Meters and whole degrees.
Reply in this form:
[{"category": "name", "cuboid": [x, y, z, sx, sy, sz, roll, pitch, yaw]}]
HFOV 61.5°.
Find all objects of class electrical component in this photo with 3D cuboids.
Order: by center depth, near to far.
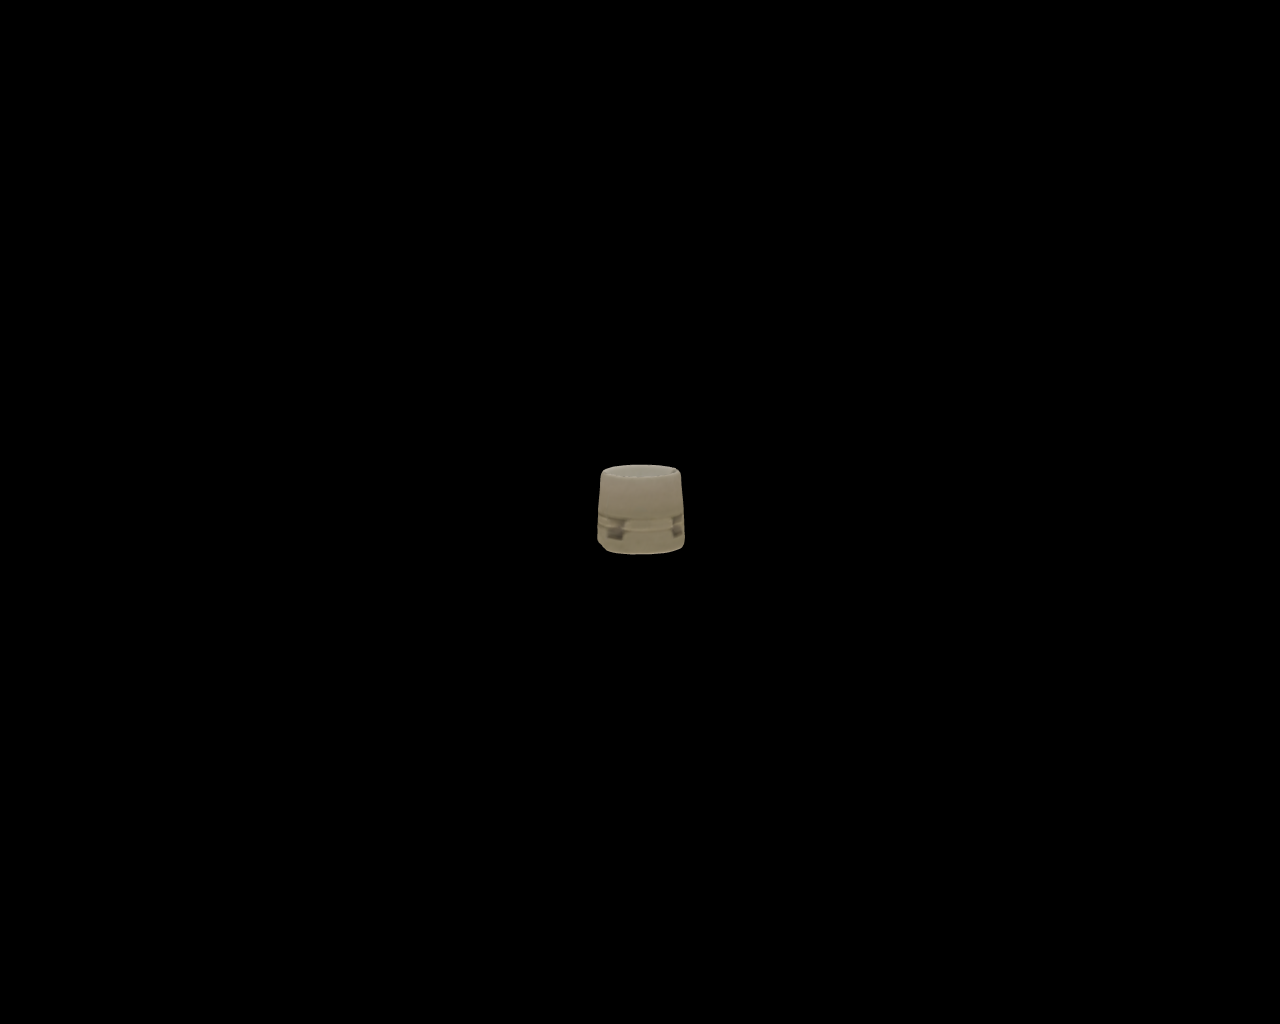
[{"category": "electrical component", "cuboid": [0.001, -0.003, 0.650, 0.055, 0.047, 0.055, 0, 12, 0]}]
